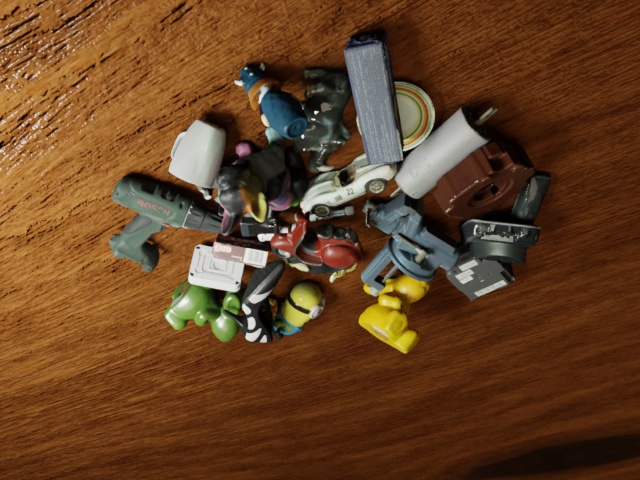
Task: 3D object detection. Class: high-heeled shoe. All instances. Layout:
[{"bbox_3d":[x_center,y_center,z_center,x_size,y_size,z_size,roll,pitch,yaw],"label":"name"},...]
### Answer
[{"bbox_3d":[-0.107,0.144,1.166,0.145,0.086,0.249,33,130,-21],"label":"high-heeled shoe"}]

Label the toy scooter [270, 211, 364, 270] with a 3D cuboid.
[{"bbox_3d":[-0.002,-0.003,1.021,0.184,0.075,0.135,7,146,-2],"label":"toy scooter"}]

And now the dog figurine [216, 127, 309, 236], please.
[{"bbox_3d":[-0.101,-0.081,0.934,0.109,0.219,0.191,-16,131,23],"label":"dog figurine"}]

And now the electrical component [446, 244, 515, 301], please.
[{"bbox_3d":[0.340,0.060,1.163,0.115,0.058,0.134,-30,126,26],"label":"electrical component"}]

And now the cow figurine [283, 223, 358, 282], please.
[{"bbox_3d":[0.003,0.040,1.132,0.167,0.098,0.068,23,132,-13],"label":"cow figurine"}]

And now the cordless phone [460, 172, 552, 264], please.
[{"bbox_3d":[0.365,-0.052,1.049,0.147,0.089,0.184,7,124,-3],"label":"cordless phone"}]

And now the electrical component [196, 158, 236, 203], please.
[{"bbox_3d":[-0.187,-0.112,1.029,0.102,0.045,0.078,-27,126,28],"label":"electrical component"}]

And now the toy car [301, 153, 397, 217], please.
[{"bbox_3d":[0.048,-0.105,1.001,0.202,0.073,0.056,-22,133,23],"label":"toy car"}]

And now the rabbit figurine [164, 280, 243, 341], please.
[{"bbox_3d":[-0.247,0.158,1.259,0.159,0.121,0.170,-41,111,12],"label":"rabbit figurine"}]

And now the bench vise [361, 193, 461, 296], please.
[{"bbox_3d":[0.153,0.024,1.098,0.223,0.129,0.240,24,127,-16],"label":"bench vise"}]

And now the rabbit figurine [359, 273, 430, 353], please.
[{"bbox_3d":[0.176,0.143,1.204,0.121,0.173,0.163,43,167,-32],"label":"rabbit figurine"}]

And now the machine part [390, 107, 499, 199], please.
[{"bbox_3d":[0.211,-0.150,0.945,0.079,0.079,0.243,31,129,-25],"label":"machine part"}]

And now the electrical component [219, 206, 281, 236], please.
[{"bbox_3d":[-0.138,-0.047,1.065,0.119,0.075,0.047,-1,147,-1],"label":"electrical component"}]

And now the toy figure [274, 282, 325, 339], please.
[{"bbox_3d":[-0.061,0.169,1.280,0.089,0.082,0.180,28,133,-25],"label":"toy figure"}]

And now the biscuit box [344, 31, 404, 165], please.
[{"bbox_3d":[0.091,-0.224,0.864,0.063,0.059,0.202,-5,125,16],"label":"biscuit box"}]

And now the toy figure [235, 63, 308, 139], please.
[{"bbox_3d":[-0.080,-0.222,0.857,0.064,0.155,0.057,-20,147,-33],"label":"toy figure"}]

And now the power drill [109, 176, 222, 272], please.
[{"bbox_3d":[-0.328,-0.022,1.104,0.232,0.086,0.207,28,134,-21],"label":"power drill"}]

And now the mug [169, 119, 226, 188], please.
[{"bbox_3d":[-0.216,-0.161,0.956,0.080,0.110,0.107,14,107,-51],"label":"mug"}]

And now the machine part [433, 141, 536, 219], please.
[{"bbox_3d":[0.293,-0.101,0.955,0.179,0.056,0.179,-19,157,-9],"label":"machine part"}]

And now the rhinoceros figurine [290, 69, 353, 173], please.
[{"bbox_3d":[0.003,-0.201,0.917,0.112,0.073,0.190,4,134,-15],"label":"rhinoceros figurine"}]
